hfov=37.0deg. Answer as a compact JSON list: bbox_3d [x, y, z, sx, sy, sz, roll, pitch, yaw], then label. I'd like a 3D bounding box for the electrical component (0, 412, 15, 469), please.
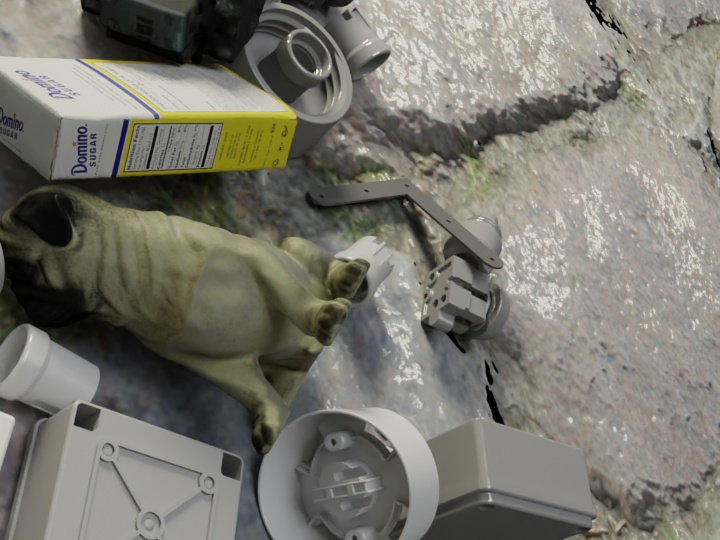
[{"bbox_3d":[-0.197,0.078,0.505,0.066,0.077,0.047,30,50,-30],"label":"electrical component"}]

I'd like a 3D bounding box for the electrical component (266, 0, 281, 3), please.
[{"bbox_3d":[-0.061,-0.240,0.818,0.042,0.064,0.081,15,99,-39],"label":"electrical component"}]

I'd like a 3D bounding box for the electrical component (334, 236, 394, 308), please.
[{"bbox_3d":[0.000,0.000,0.770,0.040,0.040,0.046,55,36,-5],"label":"electrical component"}]

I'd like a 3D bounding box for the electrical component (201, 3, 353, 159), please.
[{"bbox_3d":[-0.054,-0.142,0.781,0.108,0.060,0.108,22,54,-34],"label":"electrical component"}]

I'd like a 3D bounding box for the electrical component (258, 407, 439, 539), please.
[{"bbox_3d":[-0.005,0.131,0.651,0.064,0.099,0.099,-3,70,-52],"label":"electrical component"}]

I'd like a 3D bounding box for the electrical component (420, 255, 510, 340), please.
[{"bbox_3d":[0.082,0.025,0.830,0.055,0.048,0.066,26,52,-22],"label":"electrical component"}]

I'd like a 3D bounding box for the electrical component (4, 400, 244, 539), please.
[{"bbox_3d":[-0.123,0.138,0.559,0.109,0.056,0.108,26,52,-32],"label":"electrical component"}]

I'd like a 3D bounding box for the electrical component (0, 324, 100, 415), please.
[{"bbox_3d":[-0.169,0.056,0.575,0.046,0.040,0.040,35,47,-33],"label":"electrical component"}]

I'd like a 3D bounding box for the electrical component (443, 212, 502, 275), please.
[{"bbox_3d":[0.095,-0.023,0.870,0.043,0.043,0.062,47,43,-14],"label":"electrical component"}]

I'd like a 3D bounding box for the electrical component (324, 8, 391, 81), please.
[{"bbox_3d":[-0.004,-0.183,0.870,0.040,0.040,0.046,-27,82,-48],"label":"electrical component"}]

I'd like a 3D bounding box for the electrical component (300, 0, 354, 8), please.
[{"bbox_3d":[-0.030,-0.246,0.866,0.057,0.058,0.078,16,57,-34],"label":"electrical component"}]

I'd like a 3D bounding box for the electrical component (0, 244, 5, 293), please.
[{"bbox_3d":[-0.221,0.016,0.542,0.077,0.044,0.079,-5,72,-45],"label":"electrical component"}]

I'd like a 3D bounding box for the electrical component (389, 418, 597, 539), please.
[{"bbox_3d":[0.079,0.149,0.711,0.109,0.109,0.056,21,52,-35],"label":"electrical component"}]
